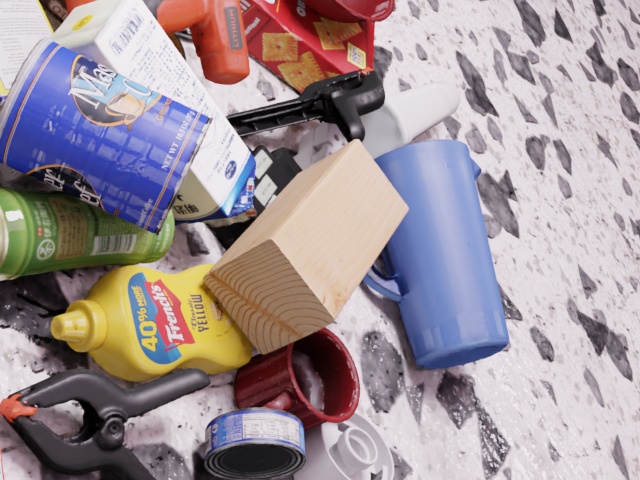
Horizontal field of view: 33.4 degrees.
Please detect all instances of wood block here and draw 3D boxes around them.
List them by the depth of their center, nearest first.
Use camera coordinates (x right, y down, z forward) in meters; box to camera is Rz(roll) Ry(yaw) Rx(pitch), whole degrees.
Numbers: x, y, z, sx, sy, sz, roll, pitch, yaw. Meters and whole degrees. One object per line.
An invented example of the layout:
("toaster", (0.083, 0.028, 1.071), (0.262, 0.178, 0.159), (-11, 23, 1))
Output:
("wood block", (-0.007, 0.002, 0.976), (0.091, 0.090, 0.205), (53, 36, -12))

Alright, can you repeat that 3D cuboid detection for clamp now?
("clamp", (-0.158, 0.135, 0.821), (0.171, 0.039, 0.120), (32, 63, -36))
("clamp", (0.017, -0.142, 1.136), (0.209, 0.165, 0.036), (-33, 125, -47))

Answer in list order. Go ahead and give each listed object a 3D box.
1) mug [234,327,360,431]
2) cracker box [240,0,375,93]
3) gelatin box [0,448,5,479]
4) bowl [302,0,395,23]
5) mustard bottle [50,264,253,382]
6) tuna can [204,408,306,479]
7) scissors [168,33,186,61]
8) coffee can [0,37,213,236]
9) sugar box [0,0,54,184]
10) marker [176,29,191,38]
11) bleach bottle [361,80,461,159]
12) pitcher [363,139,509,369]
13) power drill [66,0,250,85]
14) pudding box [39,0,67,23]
("mug", (-0.029, 0.137, 0.962), (0.093, 0.082, 0.117), (58, 35, -4))
("cracker box", (-0.029, -0.269, 1.252), (0.213, 0.072, 0.164), (35, 42, -31))
("gelatin box", (-0.245, 0.162, 0.700), (0.073, 0.030, 0.089), (29, 22, -37))
("bowl", (0.012, -0.306, 1.216), (0.161, 0.055, 0.162), (28, 47, -35))
("mustard bottle", (-0.142, 0.069, 0.892), (0.191, 0.058, 0.096), (1, 71, -50))
("tuna can", (-0.055, 0.174, 0.902), (0.086, 0.086, 0.034), (27, 46, -38))
("scissors", (-0.141, -0.135, 1.066), (0.096, 0.016, 0.202), (-38, 98, -48))
("coffee can", (-0.166, -0.078, 0.818), (0.140, 0.103, 0.102), (25, 44, -8))
("sugar box", (-0.256, -0.137, 0.906), (0.093, 0.048, 0.176), (-18, 84, -55))
("marker", (-0.146, -0.224, 1.122), (0.120, 0.020, 0.020), (7, 61, -49))
("bleach bottle", (0.116, -0.158, 1.326), (0.250, 0.103, 0.068), (-32, 94, -54))
("pitcher", (0.123, 0.019, 1.207), (0.144, 0.149, 0.243), (24, 50, -63))
("power drill", (-0.152, -0.179, 1.008), (0.187, 0.057, 0.184), (-14, 98, -47))
("pudding box", (-0.248, -0.265, 1.010), (0.113, 0.039, 0.090), (45, 39, -24))
